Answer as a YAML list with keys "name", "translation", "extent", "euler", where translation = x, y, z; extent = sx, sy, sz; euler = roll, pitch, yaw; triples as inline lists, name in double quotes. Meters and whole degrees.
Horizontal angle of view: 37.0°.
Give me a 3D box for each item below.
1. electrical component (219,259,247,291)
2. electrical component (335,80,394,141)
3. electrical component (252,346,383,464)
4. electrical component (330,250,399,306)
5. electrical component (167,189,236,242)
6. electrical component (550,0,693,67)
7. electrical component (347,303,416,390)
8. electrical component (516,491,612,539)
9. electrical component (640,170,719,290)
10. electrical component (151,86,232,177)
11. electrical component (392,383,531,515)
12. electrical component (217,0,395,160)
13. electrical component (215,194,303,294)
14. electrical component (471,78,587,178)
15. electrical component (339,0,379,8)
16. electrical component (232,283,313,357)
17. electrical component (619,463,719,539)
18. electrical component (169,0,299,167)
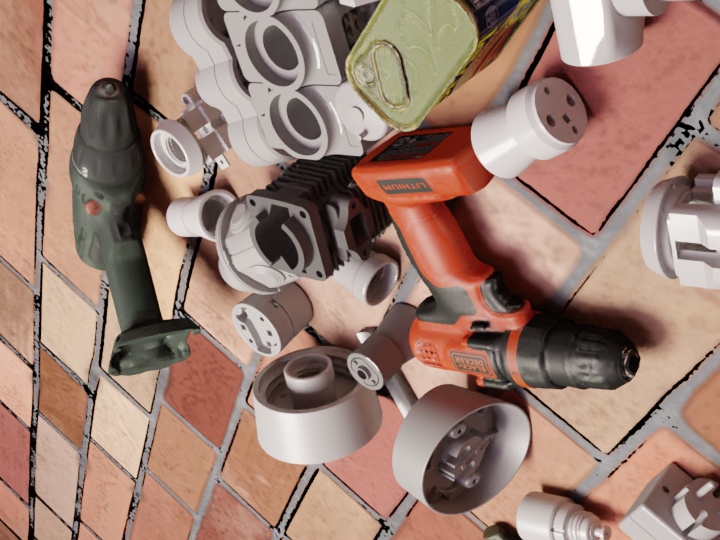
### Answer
- name: "electrical component"
  translation: [-0.088, -0.013, 0.894]
  extent: [0.045, 0.045, 0.055]
  euler: [48, 144, 1]
- name: "electrical component"
  translation: [0.019, -0.111, 0.660]
  extent: [0.040, 0.078, 0.040]
  euler: [28, 140, 26]
- name: "electrical component"
  translation: [-0.039, 0.105, 0.902]
  extent: [0.108, 0.108, 0.060]
  euler: [15, 126, 38]
- name: "electrical component"
  translation: [0.000, 0.000, 0.818]
  extent: [0.046, 0.040, 0.040]
  euler: [32, 142, 31]
- name: "electrical component"
  translation: [-0.136, -0.046, 0.918]
  extent: [0.065, 0.044, 0.044]
  euler: [2, 124, 51]
- name: "electrical component"
  translation: [0.131, -0.146, 0.540]
  extent: [0.079, 0.043, 0.077]
  euler: [11, 130, 41]
- name: "electrical component"
  translation: [0.021, 0.061, 0.829]
  extent: [0.044, 0.065, 0.044]
  euler: [28, 140, 27]
- name: "electrical component"
  translation: [0.158, 0.196, 0.832]
  extent: [0.078, 0.040, 0.040]
  euler: [2, 124, 46]
- name: "electrical component"
  translation: [0.190, -0.021, 0.584]
  extent: [0.057, 0.058, 0.078]
  euler: [8, 128, 39]
- name: "electrical component"
  translation: [-0.130, -0.104, 0.843]
  extent: [0.048, 0.055, 0.066]
  euler: [-17, 110, 52]
- name: "electrical component"
  translation: [0.075, 0.137, 0.820]
  extent: [0.064, 0.099, 0.099]
  euler: [22, 137, 41]
- name: "electrical component"
  translation: [-0.037, -0.152, 0.695]
  extent: [0.089, 0.062, 0.150]
  euler: [11, 130, 41]
- name: "electrical component"
  translation: [-0.067, -0.025, 0.831]
  extent: [0.051, 0.080, 0.080]
  euler: [-20, 107, 47]
- name: "electrical component"
  translation: [0.099, -0.083, 0.631]
  extent: [0.045, 0.045, 0.055]
  euler: [54, 144, -8]
- name: "electrical component"
  translation: [0.006, -0.187, 0.625]
  extent: [0.048, 0.066, 0.055]
  euler: [-130, 23, -68]
- name: "electrical component"
  translation: [-0.074, 0.039, 0.924]
  extent: [0.055, 0.047, 0.055]
  euler: [28, 140, 27]
- name: "electrical component"
  translation: [0.227, 0.165, 0.725]
  extent: [0.066, 0.047, 0.076]
  euler: [40, 144, 12]
- name: "electrical component"
  translation: [-0.093, -0.138, 0.776]
  extent: [0.074, 0.052, 0.138]
  euler: [-5, 118, 49]
